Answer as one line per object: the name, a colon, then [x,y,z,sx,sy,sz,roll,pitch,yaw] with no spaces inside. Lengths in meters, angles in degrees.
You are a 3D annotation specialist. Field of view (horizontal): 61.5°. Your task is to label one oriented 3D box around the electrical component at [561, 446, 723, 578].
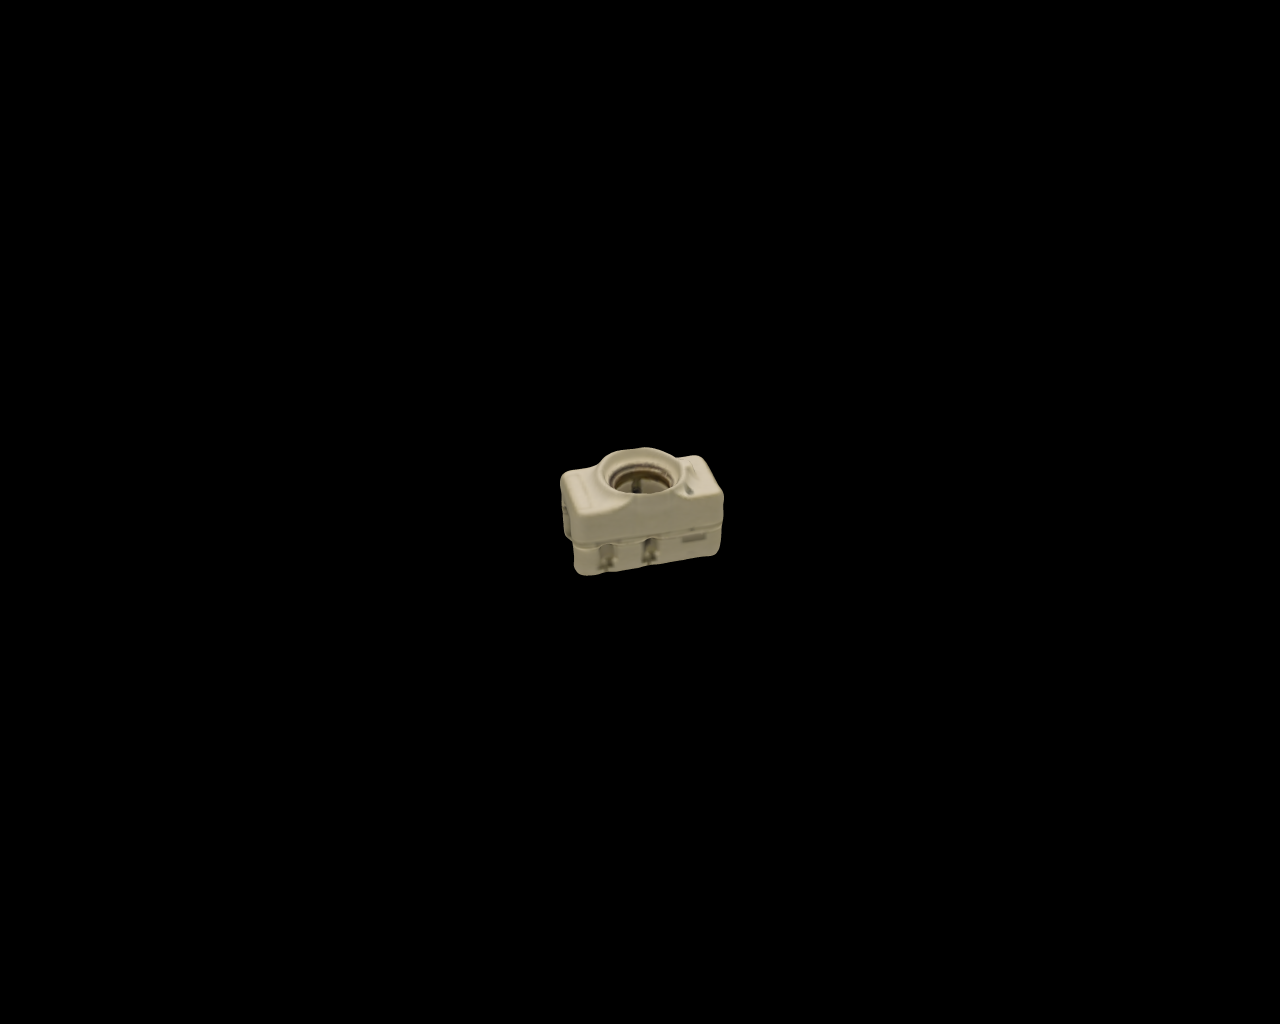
electrical component: [0.001,-0.003,0.650,0.089,0.055,0.050,-8,36,-11]
